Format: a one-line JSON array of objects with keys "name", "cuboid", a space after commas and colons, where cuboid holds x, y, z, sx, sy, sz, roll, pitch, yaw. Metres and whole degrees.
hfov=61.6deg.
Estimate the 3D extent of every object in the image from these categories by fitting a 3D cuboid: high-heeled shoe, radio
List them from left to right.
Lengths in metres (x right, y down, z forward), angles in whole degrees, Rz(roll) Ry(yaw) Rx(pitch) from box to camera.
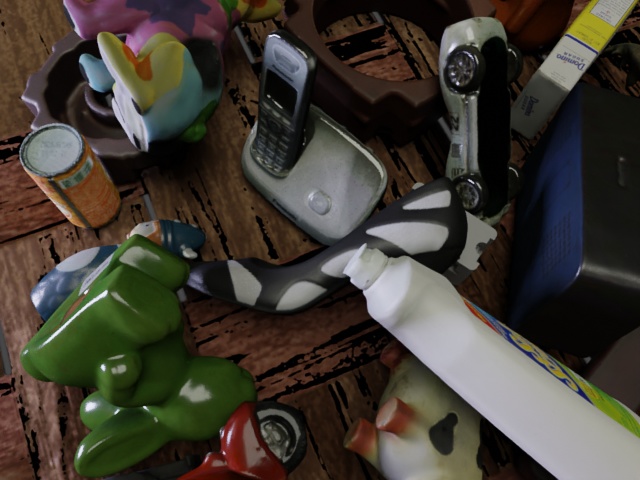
[{"name": "high-heeled shoe", "cuboid": [-0.001, -0.001, 0.473, 0.249, 0.086, 0.145, 11, 82, 10]}, {"name": "radio", "cuboid": [0.231, -0.019, 0.478, 0.073, 0.131, 0.229, 19, 54, 3]}]

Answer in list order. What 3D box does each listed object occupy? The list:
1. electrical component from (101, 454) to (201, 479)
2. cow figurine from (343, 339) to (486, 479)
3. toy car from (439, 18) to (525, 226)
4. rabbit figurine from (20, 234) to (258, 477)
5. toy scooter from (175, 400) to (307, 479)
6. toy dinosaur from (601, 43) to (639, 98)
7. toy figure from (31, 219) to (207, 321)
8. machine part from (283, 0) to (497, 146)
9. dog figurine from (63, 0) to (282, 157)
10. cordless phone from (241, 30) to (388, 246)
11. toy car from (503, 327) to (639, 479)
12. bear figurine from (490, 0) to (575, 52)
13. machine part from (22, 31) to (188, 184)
[{"name": "electrical component", "cuboid": [-0.146, 0.219, 0.416, 0.119, 0.047, 0.075, -17, 70, -10]}, {"name": "cow figurine", "cuboid": [0.088, 0.165, 0.409, 0.127, 0.085, 0.195, 37, 38, -2]}, {"name": "toy car", "cuboid": [0.156, -0.108, 0.522, 0.073, 0.056, 0.201, -20, 112, -34]}, {"name": "rabbit figurine", "cuboid": [-0.131, 0.108, 0.420, 0.159, 0.121, 0.170, -46, 111, -2]}, {"name": "toy scooter", "cuboid": [-0.069, 0.208, 0.366, 0.135, 0.075, 0.184, -2, 72, -21]}, {"name": "toy dinosaur", "cuboid": [0.354, -0.054, 0.484, 0.105, 0.198, 0.471, 4, 60, -4]}, {"name": "toy figure", "cuboid": [-0.177, 0.023, 0.486, 0.154, 0.057, 0.064, -32, 53, -14]}, {"name": "machine part", "cuboid": [0.073, -0.219, 0.594, 0.201, 0.087, 0.201, -40, 76, -19]}, {"name": "dog figurine", "cuboid": [-0.107, -0.195, 0.502, 0.219, 0.108, 0.192, -33, 71, -21]}, {"name": "cordless phone", "cuboid": [0.001, -0.090, 0.482, 0.147, 0.184, 0.089, 41, 66, 12]}, {"name": "toy car", "cuboid": [0.249, 0.141, 0.475, 0.089, 0.053, 0.202, 41, 74, 18]}, {"name": "bear figurine", "cuboid": [0.247, -0.303, 0.582, 0.120, 0.195, 0.132, -40, 75, -15]}, {"name": "machine part", "cuboid": [-0.206, -0.145, 0.558, 0.179, 0.056, 0.179, 2, 66, -4]}]
